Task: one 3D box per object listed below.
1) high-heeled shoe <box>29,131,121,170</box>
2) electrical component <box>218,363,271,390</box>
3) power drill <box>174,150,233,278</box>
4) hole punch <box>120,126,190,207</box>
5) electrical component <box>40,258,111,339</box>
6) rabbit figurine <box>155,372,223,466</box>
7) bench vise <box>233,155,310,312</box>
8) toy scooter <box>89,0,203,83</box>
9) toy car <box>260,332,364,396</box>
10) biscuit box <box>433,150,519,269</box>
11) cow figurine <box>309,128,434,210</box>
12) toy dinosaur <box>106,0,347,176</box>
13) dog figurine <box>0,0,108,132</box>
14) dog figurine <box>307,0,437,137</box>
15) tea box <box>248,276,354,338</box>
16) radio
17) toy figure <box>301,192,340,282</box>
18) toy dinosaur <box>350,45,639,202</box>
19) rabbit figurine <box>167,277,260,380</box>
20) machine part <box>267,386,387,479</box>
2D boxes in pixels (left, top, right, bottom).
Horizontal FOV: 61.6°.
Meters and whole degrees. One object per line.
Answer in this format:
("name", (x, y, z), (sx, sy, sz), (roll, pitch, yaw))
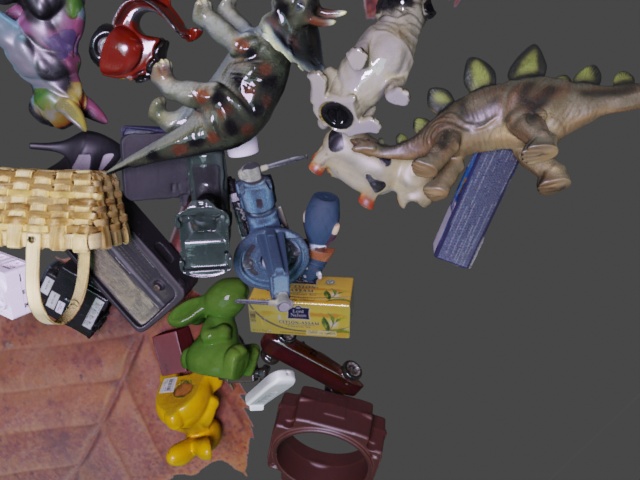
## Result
("high-heeled shoe", (-0.424, -0.082, 0.932), (0.145, 0.086, 0.248), (2, 133, -25))
("electrical component", (-0.146, 0.241, 1.011), (0.102, 0.045, 0.078), (-11, 80, 9))
("power drill", (-0.167, -0.020, 0.827), (0.086, 0.207, 0.231), (0, 113, -2))
("hole punch", (-0.268, -0.128, 0.877), (0.116, 0.092, 0.142), (-5, 110, -25))
("electrical component", (-0.448, 0.098, 0.992), (0.134, 0.058, 0.115), (34, 109, -5))
("rabbit figurine", (-0.230, 0.343, 1.016), (0.122, 0.162, 0.173), (-13, 126, 0))
("bench vise", (-0.075, 0.005, 0.819), (0.129, 0.241, 0.223), (-3, 126, -12))
("toy scooter", (-0.255, -0.308, 0.807), (0.135, 0.075, 0.183), (33, 107, -4))
("toy car", (-0.014, 0.220, 0.977), (0.202, 0.053, 0.089), (28, 127, -4))
("biscuit box", (0.242, -0.060, 0.833), (0.063, 0.059, 0.202), (20, 112, 2))
("cow figurine", (0.094, -0.114, 0.825), (0.195, 0.085, 0.127), (32, 117, -4))
("toy dinosaur", (-0.123, -0.214, 0.767), (0.192, 0.131, 0.404), (35, 100, 1))
("dog figurine", (-0.396, -0.277, 0.823), (0.191, 0.108, 0.219), (-29, 108, 14))
("dog figurine", (0.072, -0.253, 0.758), (0.172, 0.190, 0.121), (-16, 130, 43))
("tea box", (-0.028, 0.109, 0.913), (0.170, 0.098, 0.068), (1, 115, 6))
("radio", (-0.333, 0.035, 0.943), (0.131, 0.073, 0.229), (-35, 102, 18))
("toy figure", (-0.002, -0.002, 0.891), (0.058, 0.064, 0.154), (-5, 120, -30))
("toy dinosaur", (0.272, -0.164, 0.713), (0.472, 0.198, 0.105), (-4, 150, 15))
("rabbit figurine", (-0.177, 0.148, 0.952), (0.159, 0.121, 0.170), (6, 82, 20))
("machine part", (0.010, 0.376, 0.992), (0.201, 0.087, 0.201), (14, 126, 2))
